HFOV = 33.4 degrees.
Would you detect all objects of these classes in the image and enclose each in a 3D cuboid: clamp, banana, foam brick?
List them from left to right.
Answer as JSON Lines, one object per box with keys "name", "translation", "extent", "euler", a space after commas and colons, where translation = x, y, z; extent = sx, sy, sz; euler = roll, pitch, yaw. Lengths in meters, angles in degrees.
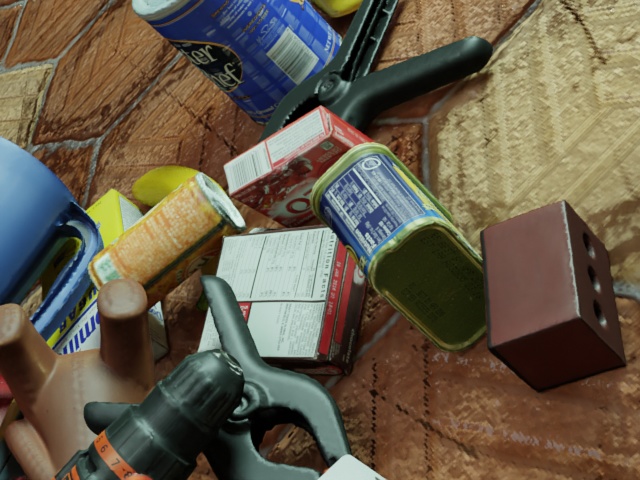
{"name": "banana", "translation": [-0.105, -0.021, 0.843], "extent": [0.069, 0.037, 0.198], "euler": [-45, 36, 5]}
{"name": "clamp", "translation": [-0.054, 0.105, 0.616], "extent": [0.120, 0.039, 0.172], "euler": [-45, 57, -10]}
{"name": "clamp", "translation": [0.024, -0.103, 0.781], "extent": [0.210, 0.036, 0.165], "euler": [-48, 37, 6]}
{"name": "foam brick", "translation": [0.119, 0.029, 0.549], "extent": [0.051, 0.053, 0.078], "euler": [-25, 44, 30]}

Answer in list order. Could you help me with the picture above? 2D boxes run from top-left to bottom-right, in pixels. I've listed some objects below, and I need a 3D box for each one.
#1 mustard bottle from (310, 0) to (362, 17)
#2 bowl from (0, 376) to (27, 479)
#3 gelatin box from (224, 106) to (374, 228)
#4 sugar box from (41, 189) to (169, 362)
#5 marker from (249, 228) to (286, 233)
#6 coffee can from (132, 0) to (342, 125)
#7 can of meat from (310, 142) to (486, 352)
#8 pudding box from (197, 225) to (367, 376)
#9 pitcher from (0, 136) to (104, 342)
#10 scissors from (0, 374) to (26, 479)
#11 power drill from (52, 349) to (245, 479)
{"name": "mustard bottle", "translation": [0.000, -0.260, 0.929], "extent": [0.096, 0.058, 0.192], "euler": [-46, 36, 3]}
{"name": "bowl", "translation": [-0.275, 0.153, 0.821], "extent": [0.162, 0.055, 0.162], "euler": [-30, 27, 17]}
{"name": "gelatin box", "translation": [-0.009, -0.047, 0.732], "extent": [0.089, 0.073, 0.030], "euler": [-29, 57, 25]}
{"name": "sugar box", "translation": [-0.177, 0.046, 0.852], "extent": [0.093, 0.048, 0.176], "euler": [-39, 36, 14]}
{"name": "marker", "translation": [-0.005, 0.001, 0.733], "extent": [0.121, 0.020, 0.020], "euler": [0, 58, 46]}
{"name": "coffee can", "translation": [-0.064, -0.173, 0.848], "extent": [0.103, 0.140, 0.103], "euler": [-28, 41, 27]}
{"name": "can of meat", "translation": [0.052, 0.005, 0.600], "extent": [0.057, 0.102, 0.084], "euler": [-43, 38, 7]}
{"name": "pudding box", "translation": [-0.023, 0.039, 0.690], "extent": [0.114, 0.039, 0.090], "euler": [-4, 66, 41]}
{"name": "pitcher", "translation": [-0.286, 0.044, 0.801], "extent": [0.149, 0.145, 0.242], "euler": [-11, 44, 49]}
{"name": "scissors", "translation": [-0.221, 0.175, 0.725], "extent": [0.016, 0.096, 0.201], "euler": [-9, 55, 32]}
{"name": "power drill", "translation": [-0.087, 0.150, 0.511], "extent": [0.184, 0.057, 0.188], "euler": [-49, 22, 0]}
